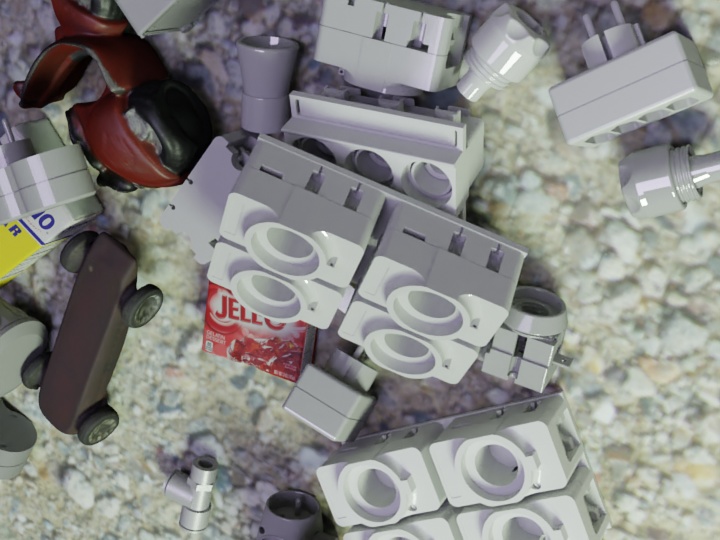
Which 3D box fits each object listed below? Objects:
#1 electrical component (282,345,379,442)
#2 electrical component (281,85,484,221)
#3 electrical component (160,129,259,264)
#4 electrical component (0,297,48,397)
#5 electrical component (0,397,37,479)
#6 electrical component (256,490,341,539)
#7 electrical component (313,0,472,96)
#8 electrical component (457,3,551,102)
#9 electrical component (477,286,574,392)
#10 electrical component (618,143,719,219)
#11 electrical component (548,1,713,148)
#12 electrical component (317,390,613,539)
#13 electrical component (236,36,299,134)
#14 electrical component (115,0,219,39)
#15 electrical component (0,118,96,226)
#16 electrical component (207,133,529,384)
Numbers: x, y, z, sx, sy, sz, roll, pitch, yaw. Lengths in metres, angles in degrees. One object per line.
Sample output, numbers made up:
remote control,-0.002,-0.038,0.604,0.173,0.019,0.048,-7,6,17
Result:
electrical component,-0.012,0.083,0.795,0.047,0.066,0.076,30,87,15
electrical component,0.018,-0.081,0.720,0.121,0.063,0.078,14,134,21
electrical component,-0.095,-0.056,0.792,0.050,0.056,0.089,44,119,7
electrical component,-0.312,0.066,0.921,0.051,0.080,0.080,34,117,19
electrical component,-0.348,0.118,0.968,0.138,0.052,0.073,38,118,11
electrical component,-0.041,0.226,0.860,0.079,0.044,0.077,14,112,20
electrical component,0.021,-0.149,0.711,0.089,0.050,0.055,19,112,19
electrical component,0.088,-0.135,0.688,0.043,0.043,0.062,46,120,6
electrical component,0.114,0.045,0.731,0.066,0.048,0.055,19,121,19
electrical component,0.194,-0.057,0.661,0.062,0.043,0.043,-14,99,28
electrical component,0.159,-0.125,0.656,0.083,0.047,0.075,-22,82,29
electrical component,0.071,0.165,0.779,0.186,0.060,0.105,-18,98,29
electrical component,-0.067,-0.130,0.765,0.044,0.044,0.065,14,116,21
electrical component,-0.125,-0.216,0.754,0.096,0.062,0.061,-34,89,29
electrical component,-0.259,-0.076,0.805,0.138,0.052,0.073,-11,100,41
electrical component,0.000,0.000,0.707,0.186,0.060,0.105,23,144,-2
